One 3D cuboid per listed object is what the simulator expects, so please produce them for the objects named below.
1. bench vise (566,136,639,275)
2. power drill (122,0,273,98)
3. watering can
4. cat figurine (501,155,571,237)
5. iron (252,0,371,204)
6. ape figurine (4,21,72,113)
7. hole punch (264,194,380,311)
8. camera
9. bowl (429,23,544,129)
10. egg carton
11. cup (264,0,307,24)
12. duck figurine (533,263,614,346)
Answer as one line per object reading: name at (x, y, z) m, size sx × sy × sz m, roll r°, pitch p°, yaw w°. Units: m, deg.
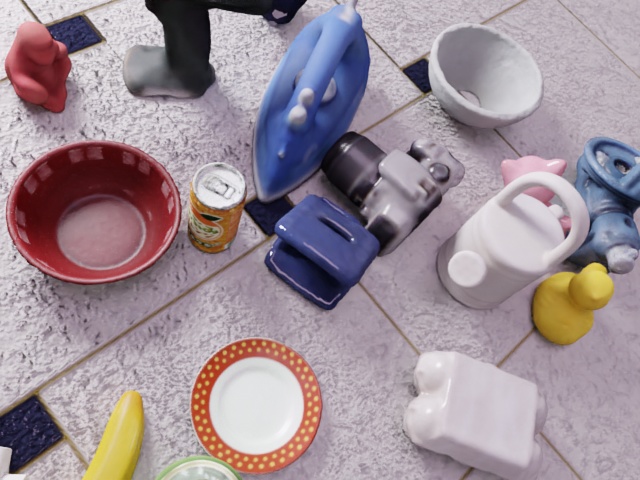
bench vise at (0.392, -0.062, 0.690) m, size 0.122 × 0.219 × 0.207 m, roll 5°, pitch 63°, yaw -13°
power drill at (-0.171, -0.251, 0.624) m, size 0.230 × 0.208 × 0.075 m, roll -2°, pitch 65°, yaw -17°
watering can at (0.208, 0.003, 0.619) m, size 0.101 × 0.194 × 0.173 m, roll 36°, pitch 61°, yaw 3°
cat figurine at (0.270, -0.050, 0.707) m, size 0.127 × 0.117 × 0.067 m, roll 45°, pitch 61°, yaw 8°
iron at (-0.007, -0.175, 0.673) m, size 0.118 × 0.141 × 0.258 m, roll 23°, pitch 61°, yaw -4°
ape figurine at (-0.307, -0.196, 0.624) m, size 0.076 × 0.092 × 0.078 m, roll 36°, pitch 61°, yaw 3°
hole punch at (0.006, 0.002, 0.619) m, size 0.108 × 0.091 × 0.101 m, roll 36°, pitch 61°, yaw 3°
camera at (0.081, -0.078, 0.675) m, size 0.137 × 0.100 × 0.143 m, roll 43°, pitch 61°, yaw 7°
bowl at (0.219, -0.214, 0.797) m, size 0.168 × 0.074 × 0.167 m, roll 7°, pitch 63°, yaw -13°
egg carton at (0.161, 0.180, 0.590) m, size 0.150 × 0.069 × 0.107 m, roll 22°, pitch 61°, yaw -5°
cup at (-0.058, -0.331, 0.761) m, size 0.091 × 0.095 × 0.118 m, roll 39°, pitch 61°, yaw 5°
duck figurine at (0.306, 0.071, 0.677) m, size 0.077 × 0.086 × 0.105 m, roll 36°, pitch 61°, yaw 3°
